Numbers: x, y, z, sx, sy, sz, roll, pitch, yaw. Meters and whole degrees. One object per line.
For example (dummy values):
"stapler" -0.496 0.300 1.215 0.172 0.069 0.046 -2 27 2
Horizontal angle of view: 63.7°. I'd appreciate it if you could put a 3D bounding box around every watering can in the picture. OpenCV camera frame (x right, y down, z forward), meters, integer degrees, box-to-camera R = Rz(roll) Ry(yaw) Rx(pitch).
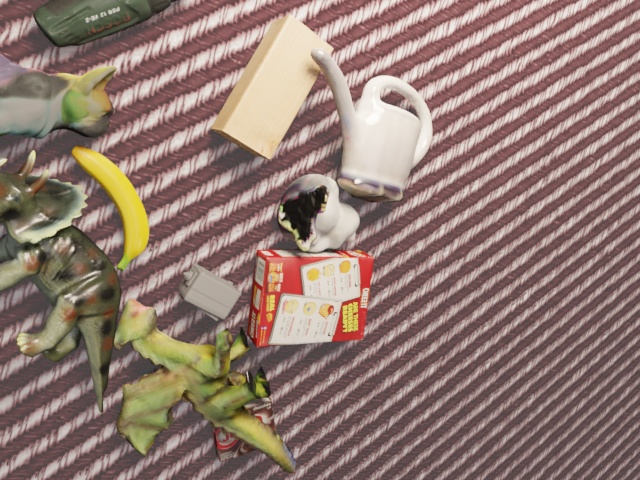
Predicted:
"watering can" 0.084 -0.182 0.896 0.347 0.104 0.224 9 95 -46

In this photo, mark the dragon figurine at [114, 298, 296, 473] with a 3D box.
"dragon figurine" -0.213 0.275 0.866 0.243 0.123 0.406 -21 102 -4

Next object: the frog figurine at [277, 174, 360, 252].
"frog figurine" 0.003 -0.046 0.922 0.160 0.123 0.137 -2 95 -62
